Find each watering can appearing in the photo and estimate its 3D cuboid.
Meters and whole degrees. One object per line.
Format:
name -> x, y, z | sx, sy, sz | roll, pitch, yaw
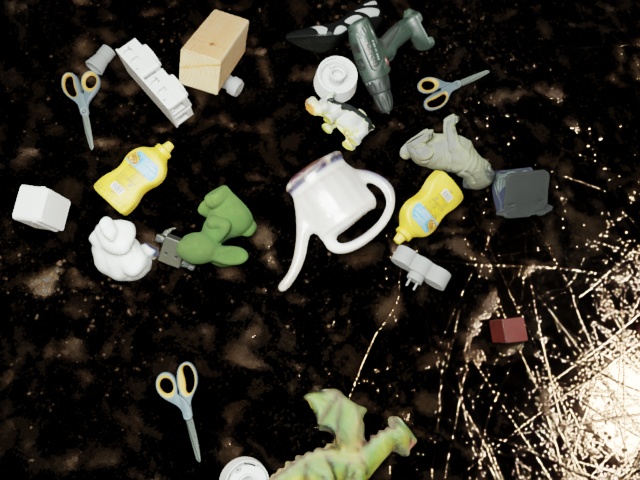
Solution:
watering can -> 0.004, -0.058, 1.159 | 0.350, 0.103, 0.225 | -35, 82, -12

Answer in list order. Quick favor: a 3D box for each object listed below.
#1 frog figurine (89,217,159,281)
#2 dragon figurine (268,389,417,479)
frog figurine -> -0.422, 0.022, 1.078 | 0.138, 0.158, 0.123 | 44, 80, 4
dragon figurine -> 0.008, 0.434, 1.062 | 0.410, 0.119, 0.248 | 5, 56, -8
